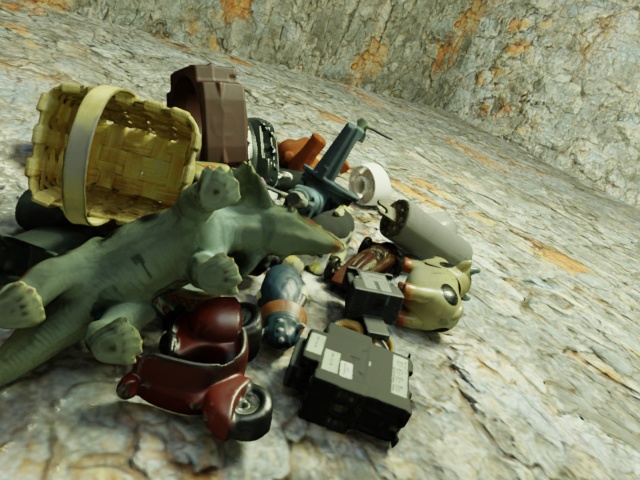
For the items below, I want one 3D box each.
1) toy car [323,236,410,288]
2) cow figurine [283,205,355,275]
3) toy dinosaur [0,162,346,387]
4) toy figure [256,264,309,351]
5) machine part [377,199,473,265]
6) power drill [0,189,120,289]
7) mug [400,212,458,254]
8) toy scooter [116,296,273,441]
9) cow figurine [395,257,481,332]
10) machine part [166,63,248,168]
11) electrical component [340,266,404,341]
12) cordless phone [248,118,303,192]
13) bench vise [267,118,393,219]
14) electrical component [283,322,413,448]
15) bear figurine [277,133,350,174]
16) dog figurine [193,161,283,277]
[{"bbox_3d":[0.081,0.039,0.878,0.089,0.053,0.202,31,24,19],"label":"toy car"},{"bbox_3d":[-0.001,-0.001,0.846,0.068,0.098,0.167,34,26,17],"label":"cow figurine"},{"bbox_3d":[-0.175,0.031,0.525,0.405,0.131,0.192,-25,5,-13],"label":"toy dinosaur"},{"bbox_3d":[-0.045,0.086,0.666,0.057,0.064,0.155,51,15,-26],"label":"toy figure"},{"bbox_3d":[0.191,-0.001,0.959,0.243,0.079,0.079,31,16,-27],"label":"machine part"},{"bbox_3d":[-0.278,0.005,0.640,0.232,0.085,0.207,19,27,2],"label":"power drill"},{"bbox_3d":[0.197,-0.016,1.056,0.107,0.080,0.110,-11,41,-35],"label":"mug"},{"bbox_3d":[-0.121,0.116,0.524,0.135,0.075,0.184,6,28,-15],"label":"toy scooter"},{"bbox_3d":[0.185,0.076,0.835,0.127,0.085,0.195,15,20,5],"label":"cow figurine"},{"bbox_3d":[-0.204,-0.205,0.965,0.087,0.201,0.201,-6,10,-32],"label":"machine part"},{"bbox_3d":[0.071,0.084,0.731,0.075,0.047,0.119,12,19,-7],"label":"electrical component"},{"bbox_3d":[-0.096,-0.162,1.068,0.184,0.146,0.089,4,-15,-40],"label":"cordless phone"},{"bbox_3d":[0.011,-0.112,0.942,0.129,0.240,0.223,36,9,24],"label":"bench vise"},{"bbox_3d":[0.031,0.150,0.584,0.134,0.058,0.115,20,21,4],"label":"electrical component"},{"bbox_3d":[-0.032,-0.190,1.217,0.120,0.132,0.196,40,15,-30],"label":"bear figurine"},{"bbox_3d":[-0.144,-0.022,0.774,0.191,0.108,0.219,15,26,-11],"label":"dog figurine"}]
